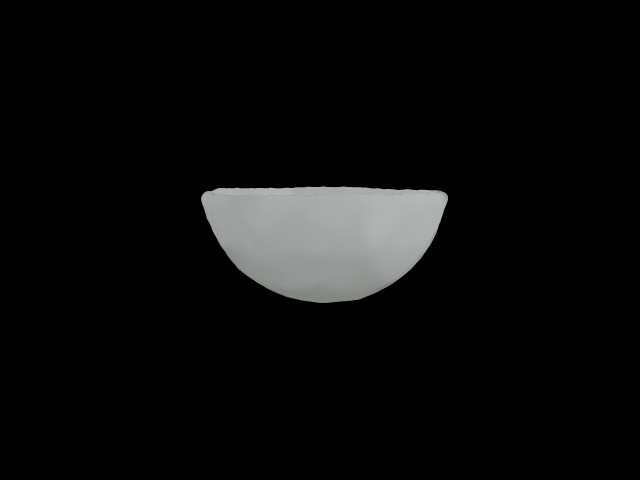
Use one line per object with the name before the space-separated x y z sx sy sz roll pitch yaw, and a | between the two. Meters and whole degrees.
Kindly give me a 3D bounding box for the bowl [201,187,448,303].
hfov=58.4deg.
bowl | 0.004 0.001 0.400 0.167 0.075 0.167 0 7 0
